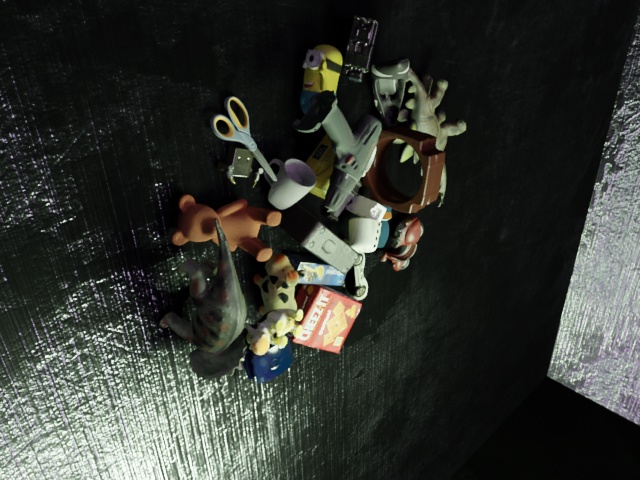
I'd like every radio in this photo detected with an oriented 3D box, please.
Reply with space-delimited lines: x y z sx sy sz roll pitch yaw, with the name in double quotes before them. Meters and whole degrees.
"radio" -0.003 -0.004 1.313 0.073 0.131 0.229 -52 140 2

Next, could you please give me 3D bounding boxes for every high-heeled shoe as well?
"high-heeled shoe" 0.170 -0.347 1.278 0.086 0.249 0.145 -9 101 2

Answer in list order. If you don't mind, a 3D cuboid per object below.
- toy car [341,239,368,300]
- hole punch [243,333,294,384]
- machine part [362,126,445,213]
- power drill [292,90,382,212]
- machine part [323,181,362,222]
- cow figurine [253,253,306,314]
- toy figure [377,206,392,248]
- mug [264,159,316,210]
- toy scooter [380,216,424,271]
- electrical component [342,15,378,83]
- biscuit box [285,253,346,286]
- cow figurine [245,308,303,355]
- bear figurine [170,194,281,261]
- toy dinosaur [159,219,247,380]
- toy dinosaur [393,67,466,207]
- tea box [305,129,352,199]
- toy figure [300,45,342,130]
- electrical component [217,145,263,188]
"toy car" 0.093 0.083 1.514 0.056 0.074 0.201 -31 131 -28
"hole punch" -0.131 0.291 1.350 0.116 0.092 0.142 -51 147 -43
"machine part" 0.215 -0.185 1.397 0.087 0.202 0.200 -20 125 -42
"power drill" 0.034 -0.200 1.156 0.207 0.086 0.232 41 77 -37
"machine part" 0.060 -0.110 1.402 0.139 0.039 0.084 -57 145 -9
"cow figurine" -0.095 0.117 1.290 0.085 0.127 0.194 -32 134 -36
"toy figure" 0.176 -0.055 1.539 0.058 0.064 0.154 7 103 -11
"mug" -0.080 -0.124 1.203 0.107 0.109 0.081 -49 -167 39
"toy scooter" 0.242 0.014 1.638 0.135 0.075 0.183 -4 118 -44
"electrical component" 0.090 -0.424 1.205 0.115 0.058 0.134 -59 162 -73
"biscuit box" -0.012 0.079 1.407 0.202 0.063 0.059 8 106 -48
"cow figurine" -0.117 0.200 1.201 0.167 0.098 0.068 -20 112 -55
"bear figurine" -0.196 -0.028 1.105 0.195 0.132 0.120 3 107 -54
"toy dinosaur" -0.209 0.151 1.092 0.131 0.192 0.404 -40 165 -41
"toy dinosaur" 0.306 -0.293 1.520 0.198 0.105 0.470 -44 128 -10
"tea box" 0.032 -0.185 1.283 0.169 0.098 0.068 -57 141 -10
"toy figure" 0.001 -0.335 1.183 0.089 0.082 0.180 -25 124 -51
"electrical component" -0.163 -0.156 1.130 0.102 0.045 0.078 7 107 -48
